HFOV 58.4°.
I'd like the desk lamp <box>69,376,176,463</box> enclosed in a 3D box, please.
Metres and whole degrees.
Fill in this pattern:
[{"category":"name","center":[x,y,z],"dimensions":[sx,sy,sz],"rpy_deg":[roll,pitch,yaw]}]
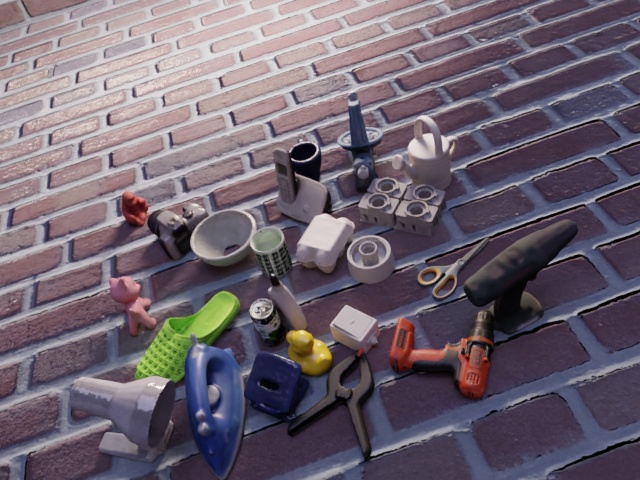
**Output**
[{"category":"desk lamp","center":[-0.348,0.325,1.050],"dimensions":[0.202,0.214,0.118],"rpy_deg":[2,49,17]}]

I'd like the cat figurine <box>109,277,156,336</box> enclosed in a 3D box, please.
[{"category":"cat figurine","center":[-0.436,0.137,1.310],"dimensions":[0.067,0.118,0.127],"rpy_deg":[-27,47,-9]}]

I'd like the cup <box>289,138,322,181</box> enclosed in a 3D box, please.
[{"category":"cup","center":[-0.037,-0.209,1.532],"dimensions":[0.091,0.095,0.117],"rpy_deg":[-16,47,0]}]

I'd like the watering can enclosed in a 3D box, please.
[{"category":"watering can","center":[0.259,-0.209,1.384],"dimensions":[0.100,0.194,0.173],"rpy_deg":[27,60,33]}]

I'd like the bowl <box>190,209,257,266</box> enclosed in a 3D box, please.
[{"category":"bowl","center":[-0.226,0.007,1.401],"dimensions":[0.167,0.075,0.167],"rpy_deg":[-8,47,8]}]

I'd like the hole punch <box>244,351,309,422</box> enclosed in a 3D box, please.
[{"category":"hole punch","center":[-0.086,0.282,1.103],"dimensions":[0.108,0.091,0.101],"rpy_deg":[13,53,25]}]

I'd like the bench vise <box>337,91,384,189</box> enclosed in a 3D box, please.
[{"category":"bench vise","center":[0.112,-0.252,1.445],"dimensions":[0.121,0.220,0.207],"rpy_deg":[-21,47,-4]}]

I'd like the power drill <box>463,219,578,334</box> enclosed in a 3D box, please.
[{"category":"power drill","center":[0.378,0.078,1.082],"dimensions":[0.230,0.209,0.075],"rpy_deg":[-27,47,-10]}]

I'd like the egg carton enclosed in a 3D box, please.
[{"category":"egg carton","center":[0.012,0.005,1.343],"dimensions":[0.107,0.069,0.150],"rpy_deg":[13,53,25]}]

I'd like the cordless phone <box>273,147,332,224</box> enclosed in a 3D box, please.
[{"category":"cordless phone","center":[-0.051,-0.136,1.408],"dimensions":[0.147,0.185,0.094],"rpy_deg":[21,57,30]}]

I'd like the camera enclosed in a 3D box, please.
[{"category":"camera","center":[-0.372,-0.043,1.468],"dimensions":[0.136,0.101,0.143],"rpy_deg":[28,61,34]}]

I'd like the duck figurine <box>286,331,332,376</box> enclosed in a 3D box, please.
[{"category":"duck figurine","center":[-0.026,0.219,1.148],"dimensions":[0.104,0.086,0.078],"rpy_deg":[27,60,33]}]

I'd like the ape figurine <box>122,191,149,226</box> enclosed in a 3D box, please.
[{"category":"ape figurine","center":[-0.509,-0.093,1.557],"dimensions":[0.075,0.092,0.078],"rpy_deg":[30,62,35]}]

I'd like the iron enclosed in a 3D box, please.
[{"category":"iron","center":[-0.211,0.305,1.081],"dimensions":[0.118,0.142,0.258],"rpy_deg":[-17,47,0]}]

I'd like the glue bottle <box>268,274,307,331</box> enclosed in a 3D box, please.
[{"category":"glue bottle","center":[-0.077,0.125,1.186],"dimensions":[0.077,0.173,0.037],"rpy_deg":[30,62,35]}]
